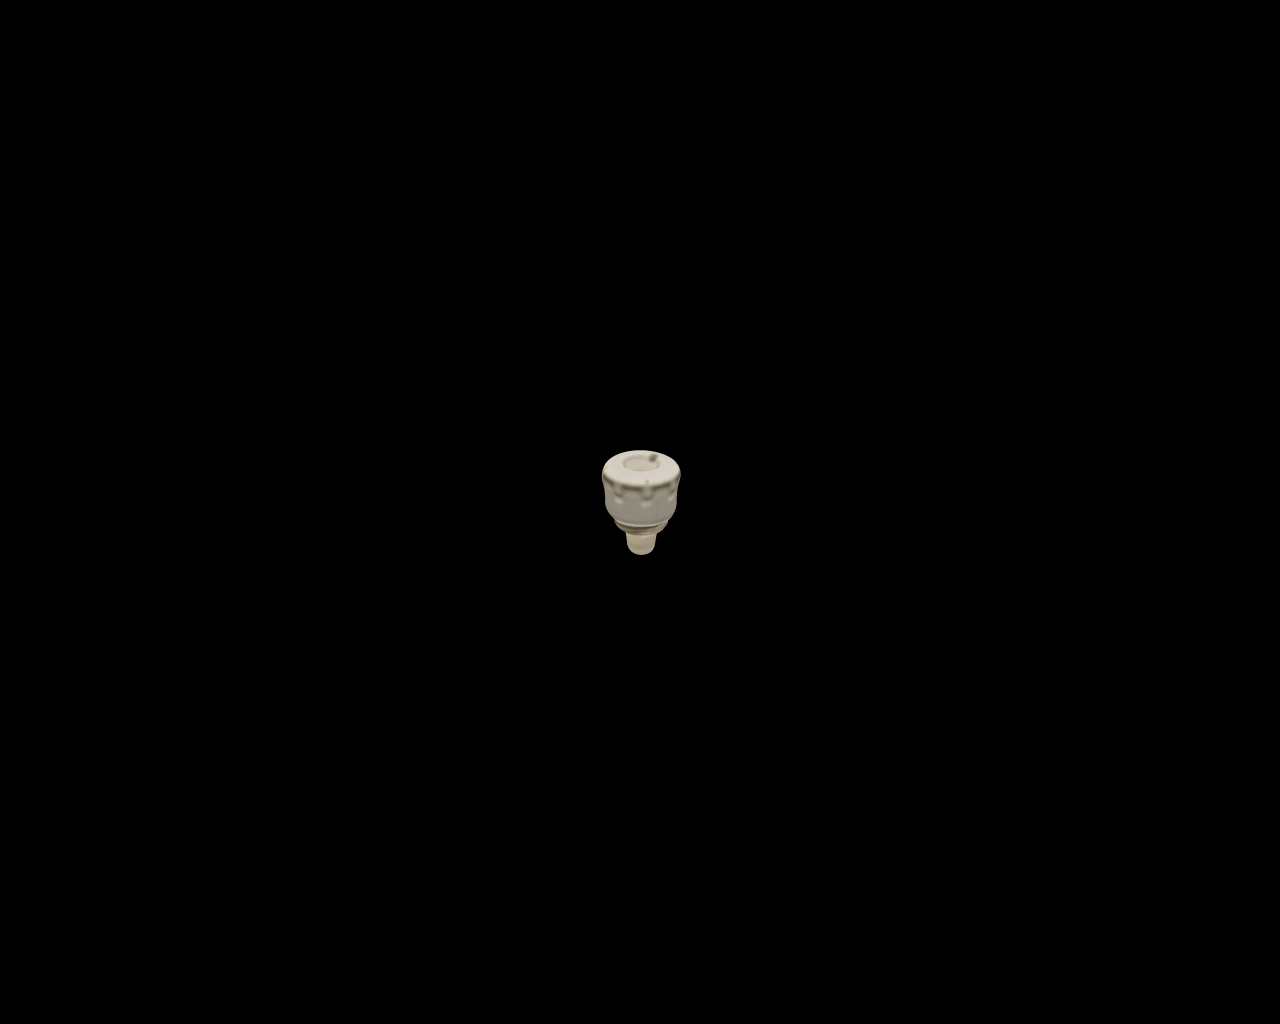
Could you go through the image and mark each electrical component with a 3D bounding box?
[{"bbox_3d":[0.001,-0.003,0.650,0.048,0.062,0.048,0,27,0],"label":"electrical component"}]
